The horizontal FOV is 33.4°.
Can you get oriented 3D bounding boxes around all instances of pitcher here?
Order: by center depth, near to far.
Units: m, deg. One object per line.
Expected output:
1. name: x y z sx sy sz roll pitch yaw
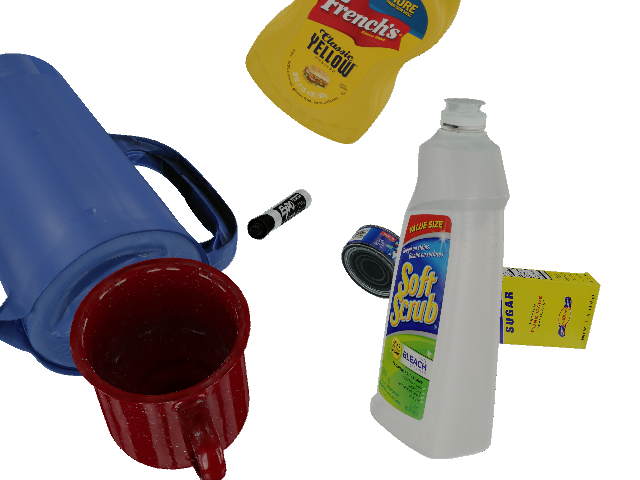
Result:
1. pitcher: -0.182 -0.032 0.782 0.149 0.145 0.243 26 21 -53

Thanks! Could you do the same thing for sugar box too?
1. sugar box: 0.254 0.083 1.339 0.176 0.093 0.048 3 19 -13

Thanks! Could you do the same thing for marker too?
1. marker: -0.036 -0.024 0.942 0.020 0.020 0.121 0 15 19

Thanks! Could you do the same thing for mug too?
1. mug: -0.076 0.078 0.569 0.093 0.117 0.081 -22 -38 -16

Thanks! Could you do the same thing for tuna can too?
1. tuna can: 0.067 0.025 1.224 0.086 0.086 0.033 0 39 46

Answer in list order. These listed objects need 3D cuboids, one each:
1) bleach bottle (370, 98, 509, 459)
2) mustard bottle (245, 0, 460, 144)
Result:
1. bleach bottle: 0.089 0.023 0.768 0.068 0.251 0.103 -5 17 -26
2. mustard bottle: 0.032 -0.149 0.665 0.192 0.096 0.058 -49 3 45
